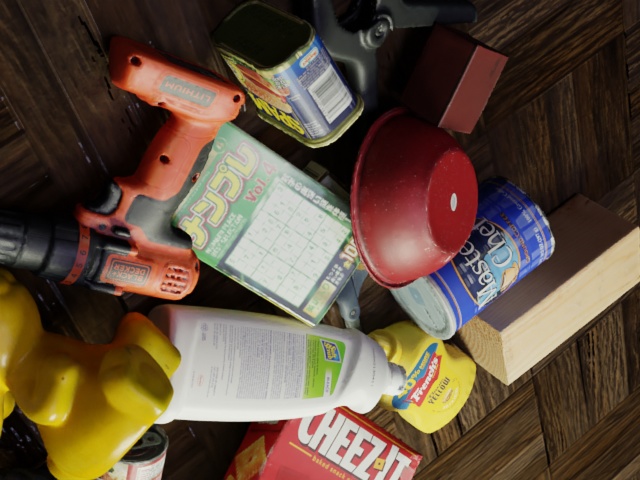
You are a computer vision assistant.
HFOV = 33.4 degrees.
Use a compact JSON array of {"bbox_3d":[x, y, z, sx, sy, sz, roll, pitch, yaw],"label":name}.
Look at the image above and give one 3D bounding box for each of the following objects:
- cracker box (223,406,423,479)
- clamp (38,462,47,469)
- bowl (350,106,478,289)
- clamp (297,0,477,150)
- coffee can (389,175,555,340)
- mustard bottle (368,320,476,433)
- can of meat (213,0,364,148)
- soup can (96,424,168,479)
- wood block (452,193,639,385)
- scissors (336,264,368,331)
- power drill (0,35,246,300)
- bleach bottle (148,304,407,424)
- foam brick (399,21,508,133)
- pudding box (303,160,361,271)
[{"bbox_3d":[-0.015,0.261,1.018,0.164,0.072,0.213,37,71,-27],"label":"cracker box"},{"bbox_3d":[-0.285,0.241,0.879,0.120,0.039,0.171,16,108,-41],"label":"clamp"},{"bbox_3d":[0.092,-0.035,0.927,0.161,0.055,0.162,-10,102,-54],"label":"bowl"},{"bbox_3d":[0.036,-0.169,0.886,0.209,0.036,0.164,26,98,-50],"label":"clamp"},{"bbox_3d":[0.145,0.016,1.052,0.140,0.103,0.103,-36,135,-18],"label":"coffee can"},{"bbox_3d":[0.093,0.134,1.106,0.096,0.058,0.191,-53,142,-1],"label":"mustard bottle"},{"bbox_3d":[-0.026,-0.129,0.812,0.057,0.102,0.084,-45,135,-9],"label":"can of meat"},{"bbox_3d":[-0.174,0.214,0.933,0.068,0.069,0.102,-7,121,-38],"label":"soup can"},{"bbox_3d":[0.246,0.052,1.171,0.205,0.091,0.090,-34,134,-19],"label":"wood block"},{"bbox_3d":[0.041,0.052,1.050,0.096,0.016,0.201,-43,137,-10],"label":"scissors"},{"bbox_3d":[-0.149,-0.050,0.787,0.184,0.057,0.188,14,108,-37],"label":"power drill"},{"bbox_3d":[-0.032,0.120,0.942,0.250,0.068,0.102,11,80,-31],"label":"bleach bottle"},{"bbox_3d":[0.116,-0.139,0.925,0.052,0.051,0.078,6,115,-49],"label":"foam brick"},{"bbox_3d":[-0.006,0.001,0.945,0.090,0.039,0.113,40,90,-32],"label":"pudding box"}]
